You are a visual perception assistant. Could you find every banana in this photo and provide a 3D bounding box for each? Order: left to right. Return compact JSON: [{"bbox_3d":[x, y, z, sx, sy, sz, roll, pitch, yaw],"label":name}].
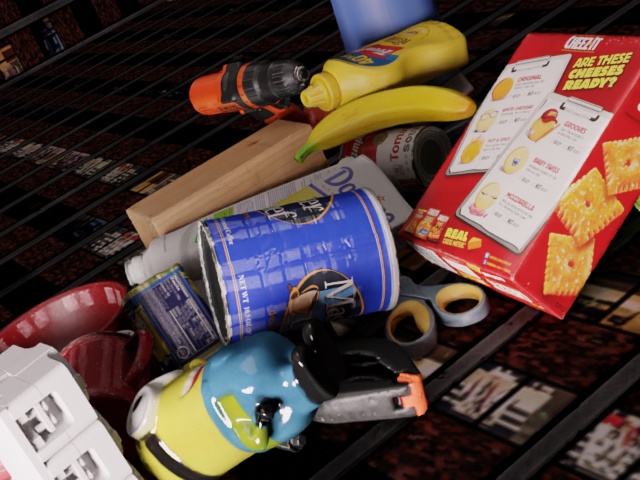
[{"bbox_3d":[0.068,-0.123,1.081,0.198,0.037,0.069,-15,48,26],"label":"banana"}]

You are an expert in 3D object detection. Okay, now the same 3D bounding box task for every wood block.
[{"bbox_3d":[-0.094,-0.043,1.173,0.205,0.090,0.091,-33,23,-18],"label":"wood block"}]

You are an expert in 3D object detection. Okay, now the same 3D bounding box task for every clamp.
[{"bbox_3d":[0.006,0.098,0.833,0.210,0.036,0.164,1,26,41],"label":"clamp"},{"bbox_3d":[0.168,-0.138,1.182,0.171,0.039,0.120,-32,8,-14],"label":"clamp"}]

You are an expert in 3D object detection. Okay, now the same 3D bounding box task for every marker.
[{"bbox_3d":[-0.057,0.147,0.814,0.121,0.020,0.020,-3,31,43],"label":"marker"}]

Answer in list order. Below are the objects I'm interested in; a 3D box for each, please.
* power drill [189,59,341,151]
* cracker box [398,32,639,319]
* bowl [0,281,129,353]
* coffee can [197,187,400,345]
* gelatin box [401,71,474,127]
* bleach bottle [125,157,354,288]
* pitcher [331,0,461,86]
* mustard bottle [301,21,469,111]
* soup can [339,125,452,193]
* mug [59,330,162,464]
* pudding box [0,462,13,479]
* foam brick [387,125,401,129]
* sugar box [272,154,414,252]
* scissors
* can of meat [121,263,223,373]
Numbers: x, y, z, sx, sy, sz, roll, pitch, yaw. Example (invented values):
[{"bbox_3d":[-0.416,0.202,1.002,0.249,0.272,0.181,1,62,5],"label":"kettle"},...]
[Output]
[{"bbox_3d":[-0.034,-0.160,1.259,0.185,0.187,0.057,0,75,46],"label":"power drill"},{"bbox_3d":[0.180,-0.059,0.852,0.213,0.072,0.164,-57,29,-5],"label":"cracker box"},{"bbox_3d":[-0.250,0.107,1.049,0.162,0.055,0.162,-21,23,9],"label":"bowl"},{"bbox_3d":[-0.019,0.021,0.855,0.140,0.103,0.103,-12,20,-12],"label":"coffee can"},{"bbox_3d":[0.125,-0.152,1.219,0.089,0.030,0.073,-37,3,-7],"label":"gelatin box"},{"bbox_3d":[-0.072,-0.007,1.069,0.251,0.068,0.102,-18,23,2],"label":"bleach bottle"},{"bbox_3d":[0.084,-0.273,1.293,0.145,0.243,0.149,-26,23,-12],"label":"pitcher"},{"bbox_3d":[0.062,-0.183,1.159,0.191,0.058,0.096,-26,30,-26],"label":"mustard bottle"},{"bbox_3d":[0.079,-0.083,1.113,0.102,0.068,0.068,0,33,44],"label":"soup can"},{"bbox_3d":[-0.169,0.126,0.870,0.117,0.093,0.081,-52,23,17],"label":"mug"},{"bbox_3d":[-0.274,0.180,0.938,0.090,0.039,0.113,-22,25,3],"label":"pudding box"},{"bbox_3d":[0.060,-0.117,1.194,0.053,0.078,0.051,-30,26,-11],"label":"foam brick"},{"bbox_3d":[-0.006,0.001,0.965,0.176,0.048,0.093,-32,56,-8],"label":"sugar box"},{"bbox_3d":[0.090,0.038,0.907,0.096,0.016,0.201,-19,23,10],"label":"scissors"},{"bbox_3d":[-0.126,0.071,0.921,0.057,0.084,0.102,-34,0,-19],"label":"can of meat"}]
